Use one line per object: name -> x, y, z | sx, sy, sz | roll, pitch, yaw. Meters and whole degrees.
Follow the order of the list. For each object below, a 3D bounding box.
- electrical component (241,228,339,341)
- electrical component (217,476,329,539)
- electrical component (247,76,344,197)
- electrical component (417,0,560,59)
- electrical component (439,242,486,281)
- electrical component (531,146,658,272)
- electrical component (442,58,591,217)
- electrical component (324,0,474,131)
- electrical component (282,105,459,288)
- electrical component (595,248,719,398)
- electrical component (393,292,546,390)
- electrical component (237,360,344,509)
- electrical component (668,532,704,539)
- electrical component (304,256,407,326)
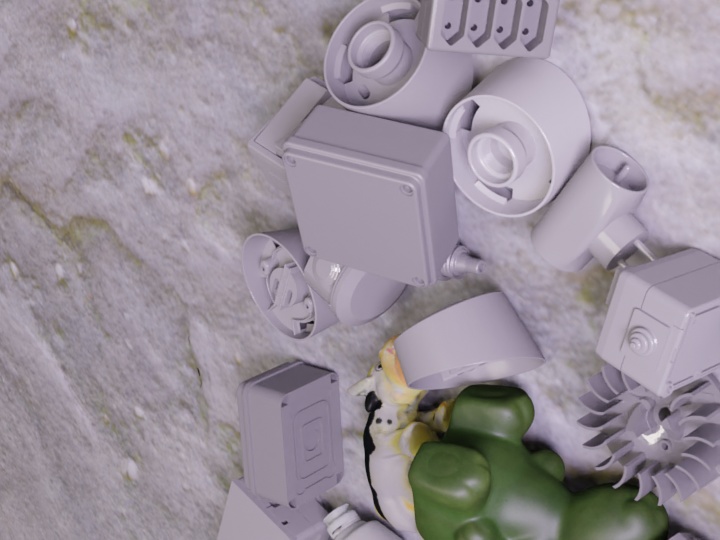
electrical component -> -0.056, 0.011, 0.920 | 0.099, 0.064, 0.099 | 17, 115, 41
electrical component -> -0.087, 0.273, 1.044 | 0.089, 0.062, 0.150 | 38, 128, 30
electrical component -> -0.031, -0.104, 0.837 | 0.062, 0.096, 0.061 | 34, 165, 32
electrical component -> 0.081, -0.176, 0.719 | 0.075, 0.083, 0.047 | -108, 22, -63
electrical component -> 0.067, -0.008, 0.812 | 0.061, 0.035, 0.035 | 15, 114, 39
electrical component -> 0.162, -0.027, 0.703 | 0.079, 0.044, 0.077 | 50, 133, 21
electrical component -> 0.107, -0.089, 0.740 | 0.099, 0.064, 0.099 | 25, 133, 30
electrical component -> 0.025, -0.146, 0.774 | 0.099, 0.064, 0.099 | -13, 66, 32
electrical component -> 0.010, -0.052, 0.766 | 0.109, 0.056, 0.108 | 16, 142, 23
electrical component -> 0.188, 0.030, 0.658 | 0.061, 0.096, 0.061 | 36, 127, 38
electrical component -> 0.077, 0.058, 0.783 | 0.099, 0.099, 0.064 | -39, 70, 45
electrical component -> -0.062, 0.146, 0.964 | 0.057, 0.078, 0.113 | 11, 111, 39
electrical component -> 0.213, 0.216, 0.712 | 0.051, 0.080, 0.080 | 44, 131, 32
electrical component -> 0.000, 0.000, 0.850 | 0.051, 0.080, 0.080 | 41, 129, 33
